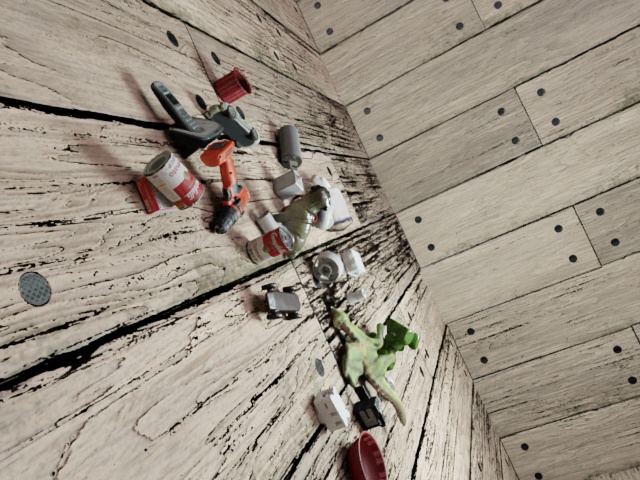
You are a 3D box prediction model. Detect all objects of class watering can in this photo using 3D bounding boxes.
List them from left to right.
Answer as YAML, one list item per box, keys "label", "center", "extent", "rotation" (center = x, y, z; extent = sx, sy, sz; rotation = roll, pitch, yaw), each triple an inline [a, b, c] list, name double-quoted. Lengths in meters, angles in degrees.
- label: "watering can"
  center: [0.036, -0.137, 1.933]
  extent: [0.225, 0.103, 0.347]
  rotation: [67, 10, 5]

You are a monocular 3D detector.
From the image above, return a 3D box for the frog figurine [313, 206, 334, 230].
- label: "frog figurine"
  center: [0.005, -0.090, 1.796]
  extent: [0.158, 0.121, 0.140]
  rotation: [21, 26, -49]

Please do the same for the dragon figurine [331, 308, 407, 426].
- label: "dragon figurine"
  center: [0.138, 0.396, 1.592]
  extent: [0.243, 0.120, 0.416]
  rotation: [1, 61, -50]
